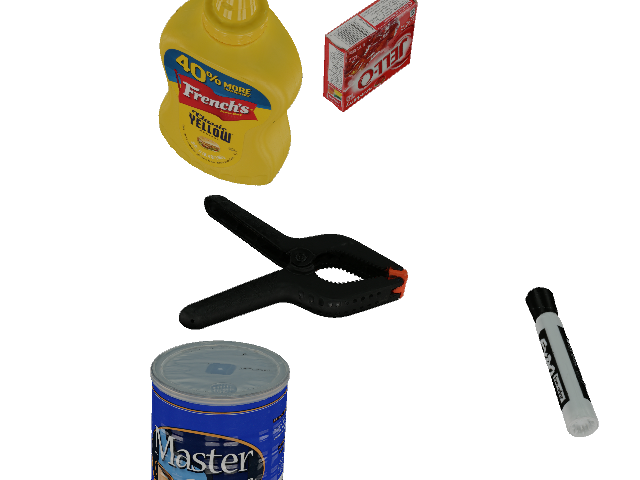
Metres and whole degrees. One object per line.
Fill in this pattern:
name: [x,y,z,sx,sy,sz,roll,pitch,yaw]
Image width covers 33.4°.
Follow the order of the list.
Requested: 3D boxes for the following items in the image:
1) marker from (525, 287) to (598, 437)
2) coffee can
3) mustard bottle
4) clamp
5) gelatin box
marker: [0.152,0.073,0.678,0.020,0.020,0.121,0,39,-5]
coffee can: [-0.077,0.159,0.806,0.103,0.140,0.103,3,17,-1]
mustard bottle: [-0.061,-0.110,0.714,0.096,0.058,0.192,28,-26,5]
clamp: [-0.026,0.035,0.993,0.210,0.036,0.164,12,46,4]
gelatin box: [0.043,-0.163,0.916,0.089,0.030,0.073,-38,-26,-25]
